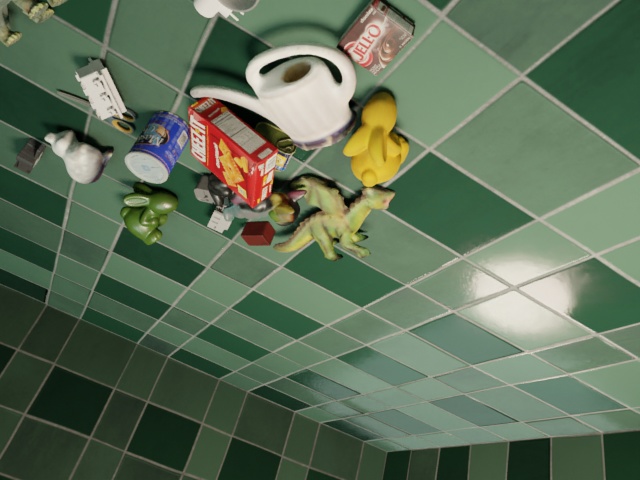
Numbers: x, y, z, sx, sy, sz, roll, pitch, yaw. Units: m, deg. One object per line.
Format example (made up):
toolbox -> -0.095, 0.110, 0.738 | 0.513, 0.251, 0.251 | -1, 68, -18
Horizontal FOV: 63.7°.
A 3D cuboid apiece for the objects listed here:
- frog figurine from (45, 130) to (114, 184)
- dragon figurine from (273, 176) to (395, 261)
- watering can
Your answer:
frog figurine -> -0.649, -0.224, 1.361 | 0.158, 0.124, 0.137 | 24, 167, -30
dragon figurine -> 0.004, -0.067, 1.322 | 0.409, 0.125, 0.238 | -6, 122, 29
watering can -> -0.073, -0.273, 1.015 | 0.346, 0.106, 0.220 | -6, 141, 32
